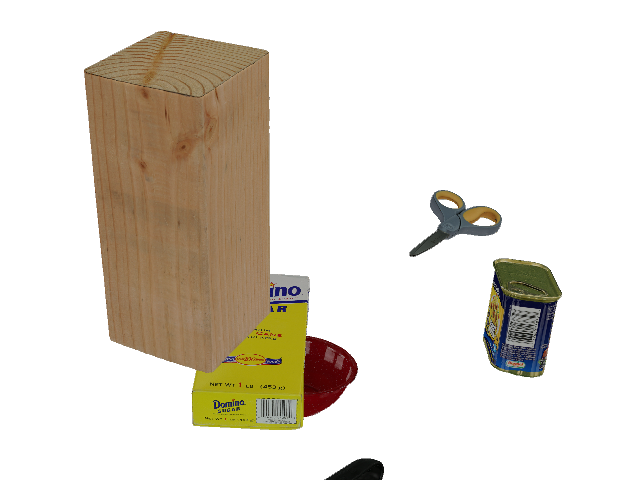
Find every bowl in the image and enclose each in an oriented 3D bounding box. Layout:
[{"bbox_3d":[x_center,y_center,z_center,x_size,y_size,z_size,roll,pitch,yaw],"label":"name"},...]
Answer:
[{"bbox_3d":[-0.035,0.178,1.352,0.162,0.055,0.162,4,21,-2],"label":"bowl"}]

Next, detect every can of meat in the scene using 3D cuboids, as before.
[{"bbox_3d":[0.193,0.074,1.034,0.057,0.084,0.102,7,18,0],"label":"can of meat"}]

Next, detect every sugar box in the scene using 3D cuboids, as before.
[{"bbox_3d":[-0.058,0.093,0.947,0.093,0.048,0.176,3,35,-1],"label":"sugar box"}]

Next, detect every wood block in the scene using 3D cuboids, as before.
[{"bbox_3d":[-0.093,-0.026,0.733,0.090,0.206,0.090,15,33,23],"label":"wood block"}]

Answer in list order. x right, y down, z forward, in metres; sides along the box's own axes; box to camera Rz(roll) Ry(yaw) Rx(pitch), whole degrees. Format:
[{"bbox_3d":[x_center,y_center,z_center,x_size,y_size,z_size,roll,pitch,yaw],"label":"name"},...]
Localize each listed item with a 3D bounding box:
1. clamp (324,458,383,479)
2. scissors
[{"bbox_3d":[-0.044,0.195,0.643,0.210,0.036,0.164,-4,28,2],"label":"clamp"},{"bbox_3d":[0.134,-0.022,1.223,0.201,0.016,0.096,-12,40,-46],"label":"scissors"}]
